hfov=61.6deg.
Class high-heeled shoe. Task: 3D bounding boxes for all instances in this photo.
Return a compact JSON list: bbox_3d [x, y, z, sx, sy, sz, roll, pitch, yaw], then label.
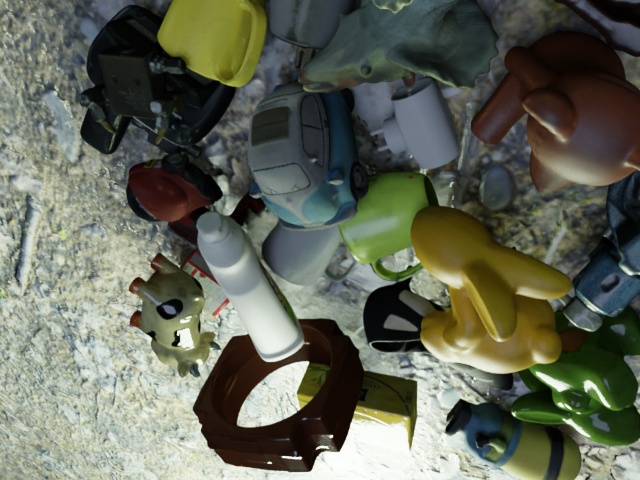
[{"bbox_3d":[0.150,0.135,0.633,0.248,0.145,0.086,45,130,-11],"label":"high-heeled shoe"}]

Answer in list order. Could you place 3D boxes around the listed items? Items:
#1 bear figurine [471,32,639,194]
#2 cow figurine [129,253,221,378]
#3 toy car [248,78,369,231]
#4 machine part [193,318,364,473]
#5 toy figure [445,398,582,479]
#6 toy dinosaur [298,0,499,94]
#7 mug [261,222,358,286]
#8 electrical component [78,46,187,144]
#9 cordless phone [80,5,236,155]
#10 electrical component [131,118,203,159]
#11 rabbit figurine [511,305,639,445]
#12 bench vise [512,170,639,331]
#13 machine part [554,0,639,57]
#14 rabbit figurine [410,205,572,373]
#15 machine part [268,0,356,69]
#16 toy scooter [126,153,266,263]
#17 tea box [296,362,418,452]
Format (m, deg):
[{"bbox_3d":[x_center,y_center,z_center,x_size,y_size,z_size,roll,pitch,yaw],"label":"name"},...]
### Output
[{"bbox_3d":[0.190,-0.083,0.418,0.120,0.196,0.131,22,132,2],"label":"bear figurine"},{"bbox_3d":[-0.205,0.121,0.776,0.127,0.085,0.194,30,138,8],"label":"cow figurine"},{"bbox_3d":[-0.020,-0.092,0.526,0.109,0.103,0.161,-5,84,27],"label":"toy car"},{"bbox_3d":[-0.052,0.206,0.734,0.201,0.201,0.087,-6,127,25],"label":"machine part"},{"bbox_3d":[0.266,0.278,0.739,0.180,0.082,0.089,29,133,3],"label":"toy figure"},{"bbox_3d":[0.100,-0.266,0.360,0.131,0.192,0.404,37,119,26],"label":"toy dinosaur"},{"bbox_3d":[-0.001,-0.002,0.635,0.109,0.081,0.107,36,123,4],"label":"mug"},{"bbox_3d":[-0.175,-0.138,0.506,0.102,0.045,0.078,15,132,12],"label":"electrical component"},{"bbox_3d":[-0.194,-0.142,0.594,0.146,0.089,0.184,36,127,-7],"label":"cordless phone"},{"bbox_3d":[-0.180,-0.137,0.644,0.094,0.021,0.063,30,130,-1],"label":"electrical component"},{"bbox_3d":[0.301,0.176,0.618,0.159,0.121,0.170,-15,116,38],"label":"rabbit figurine"},{"bbox_3d":[0.270,-0.003,0.436,0.223,0.240,0.129,-44,73,27],"label":"bench vise"},{"bbox_3d":[0.249,-0.225,0.378,0.180,0.056,0.179,11,127,15],"label":"machine part"},{"bbox_3d":[0.147,0.046,0.512,0.122,0.162,0.173,-35,107,-7],"label":"rabbit figurine"},{"bbox_3d":[0.003,-0.253,0.444,0.079,0.079,0.243,19,130,8],"label":"machine part"},{"bbox_3d":[-0.142,-0.044,0.663,0.183,0.075,0.135,42,132,-20],"label":"toy scooter"},{"bbox_3d":[0.058,0.248,0.807,0.170,0.068,0.098,5,129,18],"label":"tea box"}]
